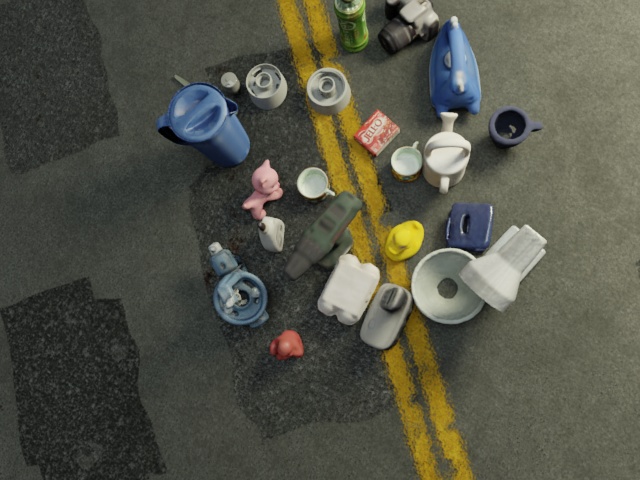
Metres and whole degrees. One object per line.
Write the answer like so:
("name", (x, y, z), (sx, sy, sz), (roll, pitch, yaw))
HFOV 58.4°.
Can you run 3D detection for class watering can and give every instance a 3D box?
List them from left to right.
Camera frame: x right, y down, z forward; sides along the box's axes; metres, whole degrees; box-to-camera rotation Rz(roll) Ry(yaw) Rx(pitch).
("watering can", (0.277, -0.195, 1.266), (0.101, 0.194, 0.173), (-18, 78, 5))

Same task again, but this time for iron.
("iron", (0.311, -0.423, 1.327), (0.118, 0.141, 0.258), (-5, 80, 7))

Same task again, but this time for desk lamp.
("desk lamp", (0.388, 0.051, 1.200), (0.118, 0.213, 0.203), (42, 88, 12))

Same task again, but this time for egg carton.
("egg carton", (0.066, 0.113, 1.306), (0.107, 0.069, 0.150), (24, 84, 11))

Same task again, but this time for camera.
("camera", (0.197, -0.531, 1.381), (0.137, 0.101, 0.143), (-40, 78, 0))

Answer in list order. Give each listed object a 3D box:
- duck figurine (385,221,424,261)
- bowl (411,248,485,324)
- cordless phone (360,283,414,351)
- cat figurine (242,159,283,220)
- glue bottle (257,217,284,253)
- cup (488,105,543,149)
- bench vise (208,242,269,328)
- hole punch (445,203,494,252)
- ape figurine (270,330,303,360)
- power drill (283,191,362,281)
("duck figurine", (0.192, -0.003, 1.300), (0.077, 0.086, 0.104), (43, 88, 12))
("bowl", (0.285, 0.106, 1.275), (0.167, 0.075, 0.167), (-1, 80, 7))
("cordless phone", (0.143, 0.163, 1.228), (0.094, 0.185, 0.148), (21, 84, 11))
("cat figurine", (-0.139, -0.119, 1.347), (0.067, 0.118, 0.128), (36, 87, 12))
("glue bottle", (-0.116, -0.020, 1.299), (0.037, 0.173, 0.078), (6, 81, 9))
("cup", (0.438, -0.247, 1.304), (0.117, 0.095, 0.092), (0, 80, 8))
("bench vise", (-0.206, 0.104, 1.266), (0.207, 0.220, 0.121), (42, 88, 12))
("hole punch", (0.333, -0.028, 1.283), (0.101, 0.091, 0.109), (7, 82, 9))
("ape figurine", (-0.076, 0.242, 1.291), (0.077, 0.092, 0.076), (24, 84, 11))
("power drill", (0.012, 0.005, 1.260), (0.075, 0.208, 0.230), (35, 86, 12))
